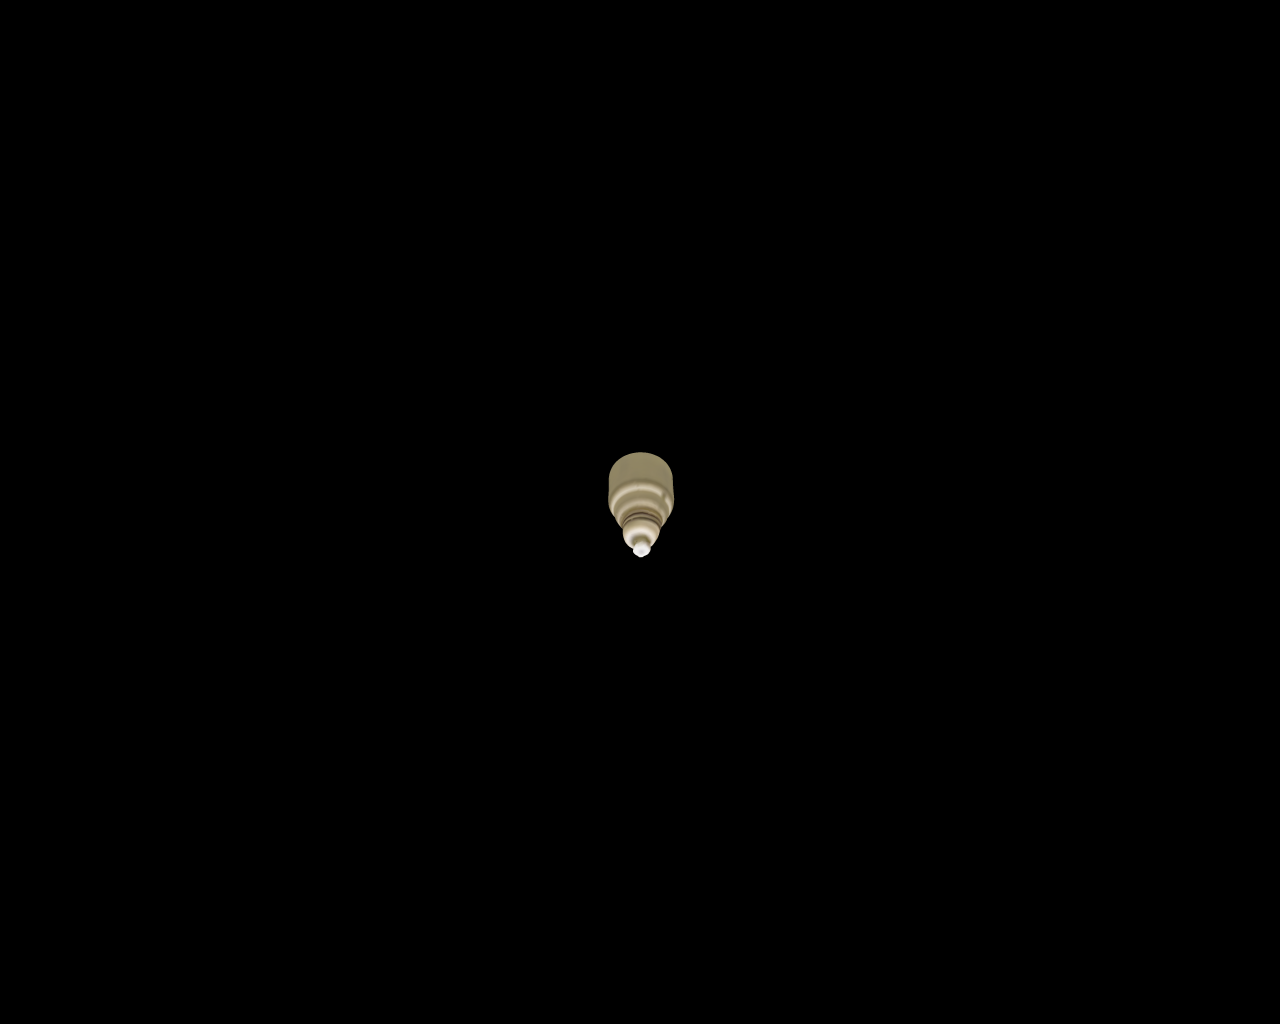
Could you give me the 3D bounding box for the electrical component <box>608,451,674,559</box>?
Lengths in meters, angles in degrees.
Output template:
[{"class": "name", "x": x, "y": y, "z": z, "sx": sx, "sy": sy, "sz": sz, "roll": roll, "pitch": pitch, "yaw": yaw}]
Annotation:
[{"class": "electrical component", "x": 0.001, "y": -0.003, "z": 0.650, "sx": 0.040, "sy": 0.040, "sz": 0.078, "roll": 0, "pitch": 41, "yaw": 0}]
